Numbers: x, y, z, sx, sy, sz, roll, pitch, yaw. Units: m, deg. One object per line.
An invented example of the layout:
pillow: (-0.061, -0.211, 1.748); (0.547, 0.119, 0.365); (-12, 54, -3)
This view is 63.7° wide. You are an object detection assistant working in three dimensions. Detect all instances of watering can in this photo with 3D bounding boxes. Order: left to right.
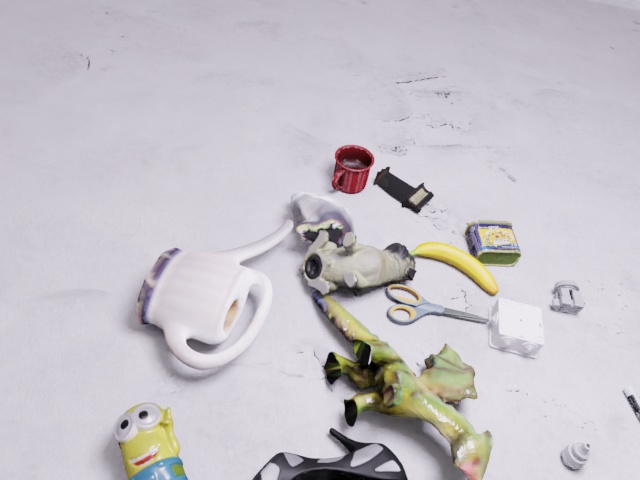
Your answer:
watering can: (-0.187, 0.070, 0.937); (0.224, 0.101, 0.356); (15, 48, 6)

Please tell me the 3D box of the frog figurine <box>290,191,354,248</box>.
frog figurine: (0.003, -0.054, 1.077); (0.136, 0.121, 0.163); (29, 30, -28)

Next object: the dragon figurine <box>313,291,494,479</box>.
dragon figurine: (0.148, 0.218, 0.876); (0.242, 0.120, 0.419); (9, 30, -25)
